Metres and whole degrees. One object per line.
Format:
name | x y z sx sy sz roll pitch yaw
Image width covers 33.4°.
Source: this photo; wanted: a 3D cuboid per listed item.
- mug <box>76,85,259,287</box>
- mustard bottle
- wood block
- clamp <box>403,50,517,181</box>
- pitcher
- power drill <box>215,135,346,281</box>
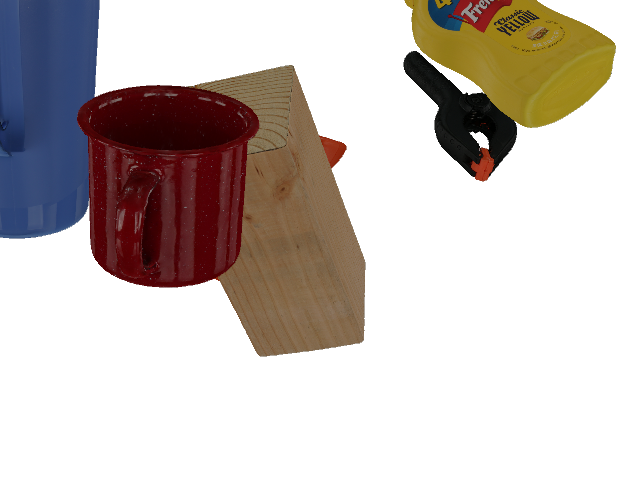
mug | -0.082 -0.023 0.555 0.093 0.081 0.117 7 28 3
mustard bottle | 0.129 -0.167 0.834 0.096 0.058 0.192 -33 54 -20
wood block | -0.034 -0.015 0.797 0.090 0.091 0.206 -9 -46 14
clamp | 0.138 -0.129 1.040 0.120 0.039 0.171 4 45 4
pitcher | -0.232 -0.124 0.804 0.145 0.243 0.148 26 33 35
power drill | -0.037 -0.022 1.111 0.185 0.188 0.057 22 8 30
